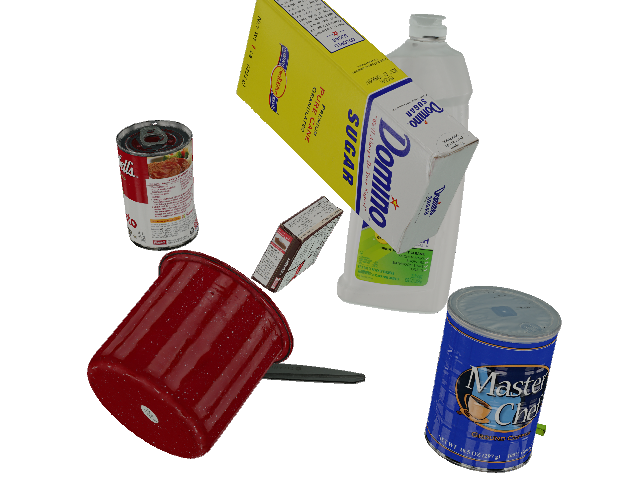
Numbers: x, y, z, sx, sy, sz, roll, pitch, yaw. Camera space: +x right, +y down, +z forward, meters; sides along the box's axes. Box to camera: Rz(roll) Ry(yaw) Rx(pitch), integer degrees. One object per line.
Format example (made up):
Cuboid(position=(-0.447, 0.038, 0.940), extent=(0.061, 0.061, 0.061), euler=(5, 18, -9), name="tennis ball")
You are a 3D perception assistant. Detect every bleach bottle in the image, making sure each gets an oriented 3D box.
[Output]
Cuboid(position=(0.073, -0.067, 0.917), extent=(0.103, 0.251, 0.068), euler=(8, 18, 13), name="bleach bottle")

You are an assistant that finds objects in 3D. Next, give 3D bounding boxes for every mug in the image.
Cuboid(position=(-0.082, 0.068, 0.605), extent=(0.117, 0.093, 0.081), euler=(-19, 29, 53), name="mug")

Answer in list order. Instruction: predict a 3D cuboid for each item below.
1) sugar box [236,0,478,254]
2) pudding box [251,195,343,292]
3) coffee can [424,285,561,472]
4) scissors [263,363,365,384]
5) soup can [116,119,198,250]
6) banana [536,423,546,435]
Cuboid(position=(0.018, -0.083, 0.711), extent=(0.048, 0.176, 0.093), euler=(-26, -30, -32), name="sugar box")
Cuboid(position=(-0.027, 0.004, 1.295), extent=(0.039, 0.090, 0.113), euler=(35, 32, 10), name="pudding box")
Cuboid(position=(0.157, 0.126, 0.984), extent=(0.103, 0.140, 0.103), euler=(6, 22, -3), name="coffee can")
Cuboid(position=(-0.077, 0.105, 0.796), extent=(0.202, 0.016, 0.096), euler=(12, 36, 22), name="scissors")
Cuboid(position=(-0.148, -0.050, 0.979), extent=(0.068, 0.102, 0.068), euler=(-1, 32, 0), name="soup can")
Cuboid(position=(0.195, 0.171, 1.241), extent=(0.069, 0.037, 0.198), euler=(10, 25, -15), name="banana")
